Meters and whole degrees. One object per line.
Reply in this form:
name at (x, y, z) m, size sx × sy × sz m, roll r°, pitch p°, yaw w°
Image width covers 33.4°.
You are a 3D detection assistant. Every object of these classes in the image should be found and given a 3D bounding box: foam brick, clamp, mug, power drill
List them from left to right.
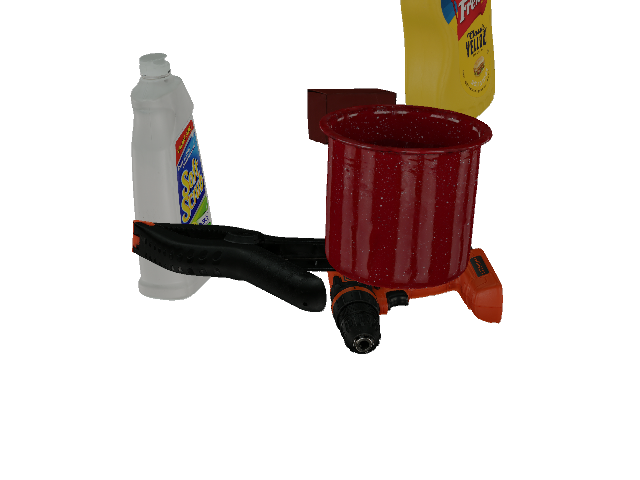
clamp at (-0.058, 0.014, 0.822) m, size 0.210 × 0.036 × 0.164 m, roll 8°, pitch 12°, yaw 15°
foam brick at (0.031, -0.125, 1.069) m, size 0.078 × 0.051 × 0.053 m, roll -3°, pitch 14°, yaw -20°
mug at (0.048, -0.029, 0.599) m, size 0.093 × 0.081 × 0.117 m, roll 8°, pitch 22°, yaw 14°
power drill at (0.104, 0.063, 1.192) m, size 0.187 × 0.057 × 0.184 m, roll -3°, pitch 28°, yaw -4°

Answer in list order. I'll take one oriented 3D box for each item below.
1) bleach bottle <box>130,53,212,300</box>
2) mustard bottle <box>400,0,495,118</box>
bleach bottle at (-0.163, -0.070, 1.128) m, size 0.068 × 0.251 × 0.102 m, roll 5°, pitch 27°, yaw 20°
mustard bottle at (0.097, -0.187, 0.817) m, size 0.058 × 0.191 × 0.096 m, roll 16°, pitch 38°, yaw 34°
